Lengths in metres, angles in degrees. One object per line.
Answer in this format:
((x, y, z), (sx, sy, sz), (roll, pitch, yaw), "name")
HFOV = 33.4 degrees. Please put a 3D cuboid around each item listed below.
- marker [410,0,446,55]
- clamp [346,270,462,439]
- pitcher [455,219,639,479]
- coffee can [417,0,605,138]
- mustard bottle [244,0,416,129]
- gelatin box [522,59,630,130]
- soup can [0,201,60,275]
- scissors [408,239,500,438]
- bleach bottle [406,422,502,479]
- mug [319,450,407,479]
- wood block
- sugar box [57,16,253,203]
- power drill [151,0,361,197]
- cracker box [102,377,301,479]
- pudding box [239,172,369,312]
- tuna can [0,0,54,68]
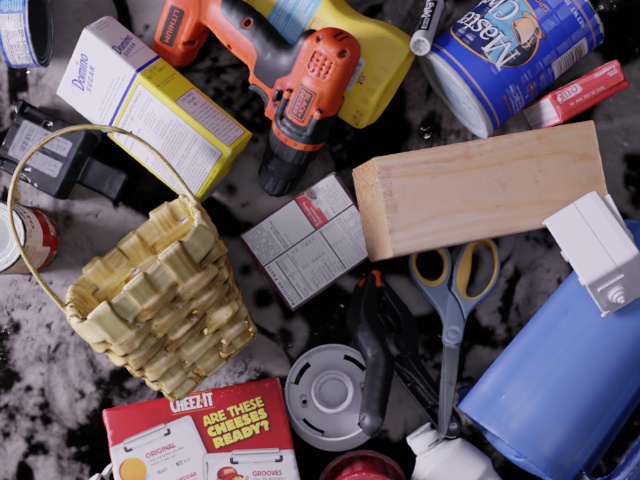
((0.103, -0.208, 0.994), (0.020, 0.121, 0.020), (9, 129, 11), "marker")
((0.060, 0.108, 0.978), (0.039, 0.120, 0.171), (-39, 63, 31), "clamp")
((0.252, 0.108, 0.965), (0.149, 0.145, 0.243), (39, 86, 1), "pitcher")
((0.176, -0.177, 0.989), (0.140, 0.103, 0.103), (-39, 89, -1), "coffee can")
((-0.009, -0.195, 1.004), (0.192, 0.058, 0.096), (36, 119, 11), "mustard bottle")
((0.236, -0.133, 0.991), (0.073, 0.089, 0.030), (-28, 91, -5), "gelatin box")
((-0.289, -0.001, 0.989), (0.068, 0.102, 0.068), (0, 88, 3), "soup can")
((0.107, 0.077, 0.993), (0.096, 0.016, 0.201), (21, 66, 13), "scissors")
((0.154, 0.289, 0.998), (0.102, 0.068, 0.251), (-33, 86, -2), "bleach bottle")
((0.049, 0.256, 0.989), (0.093, 0.081, 0.117), (-41, 88, -1), "mug")
((0.144, -0.043, 0.973), (0.206, 0.091, 0.090), (-10, 88, -12), "wood block")
((-0.156, -0.119, 0.998), (0.176, 0.048, 0.093), (42, 134, 3), "sugar box")
((-0.066, -0.151, 0.990), (0.188, 0.057, 0.185), (35, 127, 10), "power drill")
((-0.095, 0.246, 0.953), (0.164, 0.072, 0.214), (-9, 67, -12), "cracker box")
((-0.007, 0.001, 1.019), (0.113, 0.039, 0.090), (-35, 90, 2), "pudding box")
((-0.277, -0.205, 1.003), (0.034, 0.086, 0.086), (-1, 88, 1), "tuna can")
